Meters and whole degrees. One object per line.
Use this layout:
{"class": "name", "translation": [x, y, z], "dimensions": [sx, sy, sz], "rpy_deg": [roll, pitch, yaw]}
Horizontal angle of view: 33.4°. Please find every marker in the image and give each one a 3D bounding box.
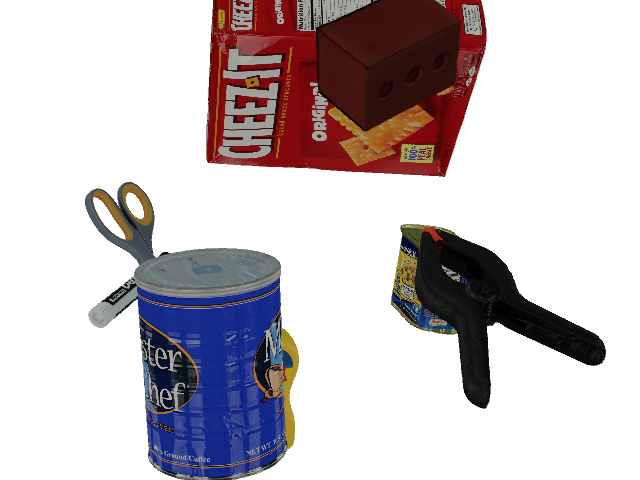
{"class": "marker", "translation": [-0.167, 0.042, 0.966], "dimensions": [0.020, 0.020, 0.121], "rpy_deg": [0, 25, 28]}

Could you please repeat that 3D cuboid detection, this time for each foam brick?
{"class": "foam brick", "translation": [0.042, -0.115, 0.666], "dimensions": [0.078, 0.053, 0.051], "rpy_deg": [-30, 53, -23]}

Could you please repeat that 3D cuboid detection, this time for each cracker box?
{"class": "cracker box", "translation": [0.015, -0.129, 0.883], "dimensions": [0.213, 0.072, 0.164], "rpy_deg": [2, -34, -6]}

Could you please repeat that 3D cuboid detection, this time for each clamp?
{"class": "clamp", "translation": [0.135, 0.051, 0.819], "dimensions": [0.120, 0.039, 0.171], "rpy_deg": [-5, 45, -23]}

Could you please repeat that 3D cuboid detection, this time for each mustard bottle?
{"class": "mustard bottle", "translation": [-0.074, 0.151, 1.227], "dimensions": [0.096, 0.192, 0.058], "rpy_deg": [0, 18, -13]}

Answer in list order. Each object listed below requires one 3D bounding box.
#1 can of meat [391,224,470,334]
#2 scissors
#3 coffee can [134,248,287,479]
{"class": "can of meat", "translation": [0.111, 0.038, 1.066], "dimensions": [0.057, 0.084, 0.102], "rpy_deg": [4, 15, -16]}
{"class": "scissors", "translation": [-0.186, 0.015, 1.203], "dimensions": [0.016, 0.201, 0.096], "rpy_deg": [-28, 19, 36]}
{"class": "coffee can", "translation": [-0.077, 0.086, 0.764], "dimensions": [0.103, 0.140, 0.103], "rpy_deg": [-2, 14, 0]}
